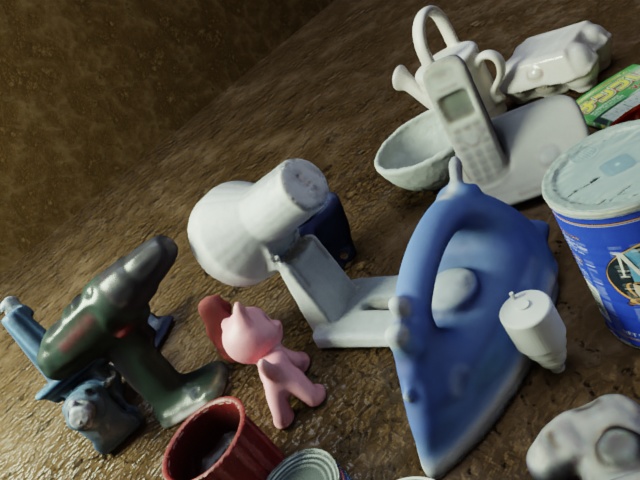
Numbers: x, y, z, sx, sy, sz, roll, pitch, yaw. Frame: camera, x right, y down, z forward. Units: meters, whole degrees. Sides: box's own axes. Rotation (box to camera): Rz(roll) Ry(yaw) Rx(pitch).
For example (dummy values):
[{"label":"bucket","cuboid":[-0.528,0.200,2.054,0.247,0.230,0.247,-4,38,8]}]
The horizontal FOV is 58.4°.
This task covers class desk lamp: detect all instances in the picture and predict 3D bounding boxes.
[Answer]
[{"label":"desk lamp","cuboid":[-0.020,0.013,0.634,0.202,0.214,0.118,-11,35,43]}]

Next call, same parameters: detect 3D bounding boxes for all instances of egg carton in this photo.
[{"label":"egg carton","cuboid":[0.330,-0.249,0.815,0.149,0.069,0.107,1,44,52]}]

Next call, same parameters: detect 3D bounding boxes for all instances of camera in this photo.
[{"label":"camera","cuboid":[0.140,0.166,0.298,0.136,0.101,0.143,-32,25,10]}]

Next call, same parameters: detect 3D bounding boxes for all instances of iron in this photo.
[{"label":"iron","cuboid":[0.110,0.050,0.489,0.118,0.142,0.259,-11,35,43]}]

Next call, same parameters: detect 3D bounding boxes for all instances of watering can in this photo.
[{"label":"watering can","cuboid":[0.185,-0.249,0.851,0.172,0.194,0.101,-20,29,30]}]

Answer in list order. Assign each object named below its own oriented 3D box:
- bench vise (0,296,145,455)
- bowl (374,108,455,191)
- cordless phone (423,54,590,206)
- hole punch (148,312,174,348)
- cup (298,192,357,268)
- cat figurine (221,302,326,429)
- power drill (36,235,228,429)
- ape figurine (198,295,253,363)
[{"label":"bench vise","cuboid":[-0.327,0.163,0.756,0.206,0.220,0.122,0,43,52]},{"label":"bowl","cuboid":[0.163,-0.119,0.795,0.167,0.075,0.167,-29,26,16]},{"label":"cordless phone","cuboid":[0.205,-0.133,0.634,0.147,0.185,0.094,-22,29,28]},{"label":"hole punch","cuboid":[-0.310,0.145,0.920,0.101,0.091,0.108,-23,28,26]},{"label":"cup","cuboid":[0.007,0.003,0.758,0.091,0.095,0.117,-29,26,15]},{"label":"cat figurine","cuboid":[-0.062,0.120,0.615,0.067,0.118,0.127,-38,25,-3]},{"label":"power drill","cuboid":[-0.210,0.123,0.691,0.229,0.209,0.075,-32,26,10]},{"label":"ape figurine","cuboid":[-0.120,0.107,0.741,0.077,0.092,0.076,-18,31,35]}]
